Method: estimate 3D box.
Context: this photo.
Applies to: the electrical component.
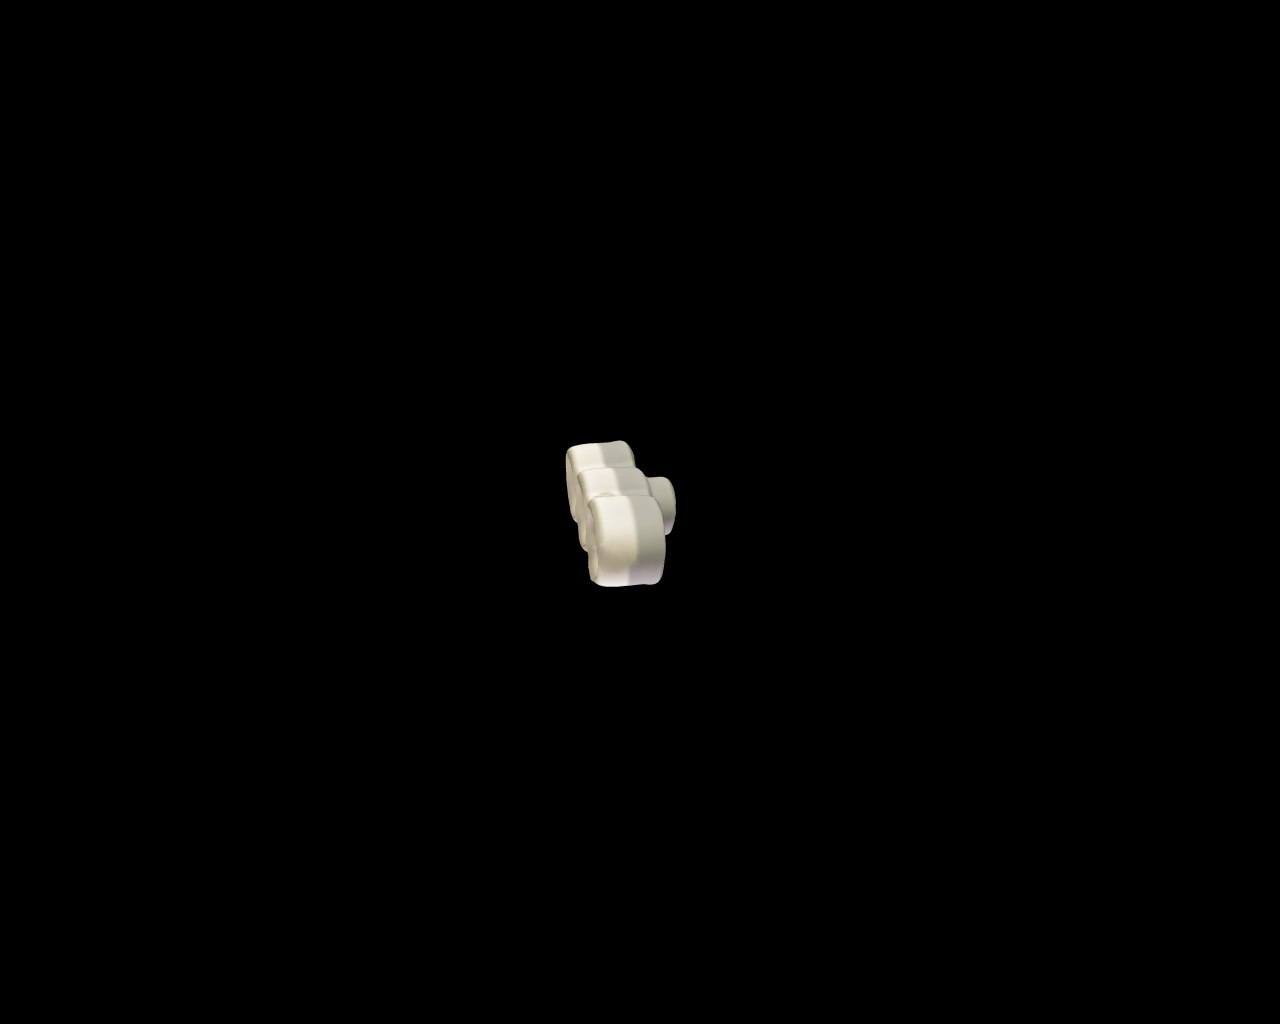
[{"bbox_3d":[0.001,-0.003,0.650,0.074,0.052,0.138,-5,25,-10],"label":"electrical component"}]
